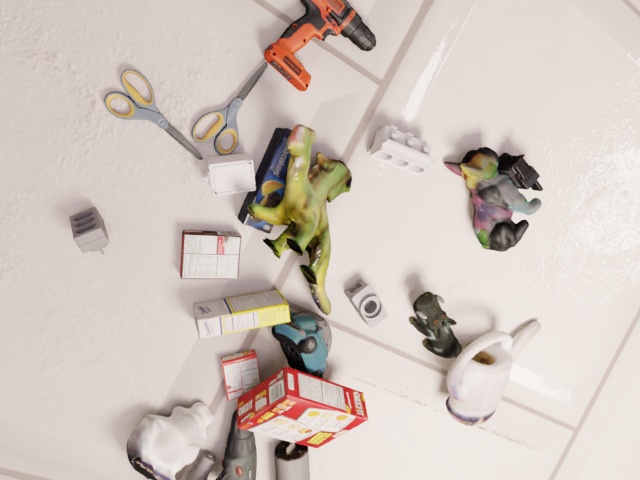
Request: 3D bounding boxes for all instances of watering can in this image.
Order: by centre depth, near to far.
[{"bbox_3d":[0.412,0.311,1.230,0.349,0.105,0.221,-6,116,-38],"label":"watering can"}]

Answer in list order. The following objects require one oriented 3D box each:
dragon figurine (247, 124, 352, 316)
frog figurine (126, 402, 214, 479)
[{"bbox_3d":[0.003,-0.050,1.002,0.247,0.123,0.401,-53,141,-25],"label":"dragon figurine"},{"bbox_3d":[-0.295,0.388,1.018,0.136,0.121,0.163,41,50,-14],"label":"frog figurine"}]
